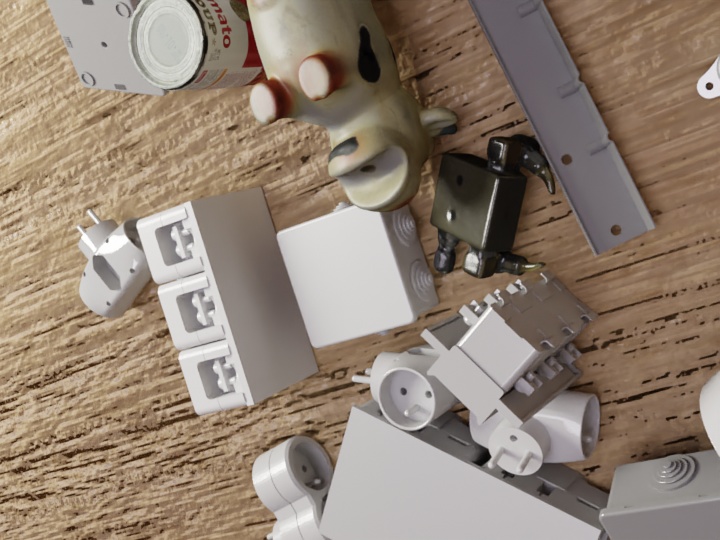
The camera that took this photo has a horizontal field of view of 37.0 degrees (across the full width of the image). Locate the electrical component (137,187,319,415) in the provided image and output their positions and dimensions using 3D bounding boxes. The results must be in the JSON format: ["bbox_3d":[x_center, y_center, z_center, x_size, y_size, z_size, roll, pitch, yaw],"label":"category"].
[{"bbox_3d":[-0.100,0.022,0.803,0.062,0.089,0.150,-16,92,31],"label":"electrical component"}]

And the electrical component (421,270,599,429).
[{"bbox_3d":[0.100,0.044,0.674,0.079,0.121,0.063,44,116,15],"label":"electrical component"}]

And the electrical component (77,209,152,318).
[{"bbox_3d":[-0.204,-0.015,0.881,0.079,0.043,0.077,48,119,13],"label":"electrical component"}]

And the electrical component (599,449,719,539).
[{"bbox_3d":[0.209,0.159,0.664,0.100,0.048,0.099,-18,115,33],"label":"electrical component"}]

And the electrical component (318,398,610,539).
[{"bbox_3d":[0.075,0.171,0.752,0.186,0.060,0.105,24,111,24],"label":"electrical component"}]

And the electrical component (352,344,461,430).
[{"bbox_3d":[0.034,0.076,0.745,0.079,0.077,0.043,3,103,30],"label":"electrical component"}]

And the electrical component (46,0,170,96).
[{"bbox_3d":[-0.178,-0.180,0.807,0.100,0.048,0.099,11,136,28],"label":"electrical component"}]

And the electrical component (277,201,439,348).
[{"bbox_3d":[0.000,0.000,0.764,0.100,0.048,0.099,-17,92,31],"label":"electrical component"}]

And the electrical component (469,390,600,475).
[{"bbox_3d":[0.108,0.107,0.704,0.077,0.079,0.043,5,119,28],"label":"electrical component"}]

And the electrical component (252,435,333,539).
[{"bbox_3d":[-0.042,0.203,0.830,0.074,0.052,0.138,-33,84,31],"label":"electrical component"}]

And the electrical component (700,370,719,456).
[{"bbox_3d":[0.244,0.094,0.614,0.108,0.108,0.060,50,126,11],"label":"electrical component"}]
